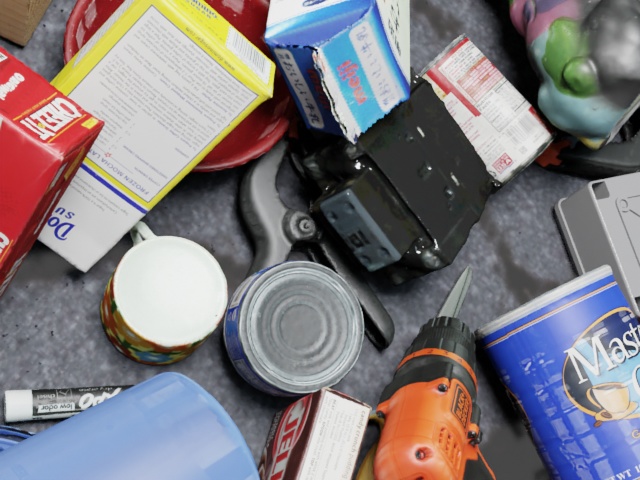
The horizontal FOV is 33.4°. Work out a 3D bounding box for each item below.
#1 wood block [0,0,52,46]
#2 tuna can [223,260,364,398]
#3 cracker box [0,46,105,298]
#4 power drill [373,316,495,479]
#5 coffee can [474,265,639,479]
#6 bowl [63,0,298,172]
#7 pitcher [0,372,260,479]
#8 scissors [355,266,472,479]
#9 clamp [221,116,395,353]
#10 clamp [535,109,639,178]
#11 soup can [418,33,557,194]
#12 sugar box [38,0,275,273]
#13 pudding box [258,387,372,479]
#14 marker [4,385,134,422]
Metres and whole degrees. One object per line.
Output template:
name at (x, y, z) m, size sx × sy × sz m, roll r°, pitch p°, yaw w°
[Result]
wood block at (-0.265, -0.224, 0.690) m, size 0.206 × 0.090 × 0.090 m, roll 25°, pitch 64°, yaw -9°
tuna can at (-0.016, 0.056, 0.675) m, size 0.086 × 0.034 × 0.086 m, roll 4°, pitch 79°, yaw -19°
cracker box at (-0.251, -0.059, 0.592) m, size 0.213 × 0.164 × 0.072 m, roll 36°, pitch 28°, yaw -4°
power drill at (0.102, 0.153, 0.662) m, size 0.187 × 0.057 × 0.184 m, roll 56°, pitch 25°, yaw -12°
coffee can at (0.182, 0.102, 0.721) m, size 0.102 × 0.103 × 0.140 m, roll -22°, pitch 79°, yaw -25°
bowl at (-0.095, -0.111, 0.727) m, size 0.162 × 0.055 × 0.162 m, roll 6°, pitch 69°, yaw -17°
pitcher at (-0.160, 0.165, 0.572) m, size 0.242 × 0.145 × 0.149 m, roll -28°, pitch 94°, yaw -30°
scissors at (0.077, 0.115, 0.728) m, size 0.096 × 0.016 × 0.201 m, roll 46°, pitch 62°, yaw -1°
clamp at (-0.005, 0.001, 0.729) m, size 0.120 × 0.039 × 0.171 m, roll 9°, pitch 75°, yaw -24°
clamp at (0.256, -0.114, 0.864) m, size 0.209 × 0.036 × 0.164 m, roll -18°, pitch 74°, yaw -21°
soup can at (0.117, -0.093, 0.789) m, size 0.102 × 0.069 × 0.068 m, roll 47°, pitch 63°, yaw 1°
sugar box at (-0.119, -0.067, 0.633) m, size 0.093 × 0.176 × 0.048 m, roll 40°, pitch 28°, yaw -22°
pudding box at (-0.014, 0.152, 0.640) m, size 0.039 × 0.090 × 0.113 m, roll 21°, pitch 66°, yaw -12°
marker at (-0.132, 0.099, 0.658) m, size 0.121 × 0.020 × 0.020 m, roll -1°, pitch 71°, yaw -20°
